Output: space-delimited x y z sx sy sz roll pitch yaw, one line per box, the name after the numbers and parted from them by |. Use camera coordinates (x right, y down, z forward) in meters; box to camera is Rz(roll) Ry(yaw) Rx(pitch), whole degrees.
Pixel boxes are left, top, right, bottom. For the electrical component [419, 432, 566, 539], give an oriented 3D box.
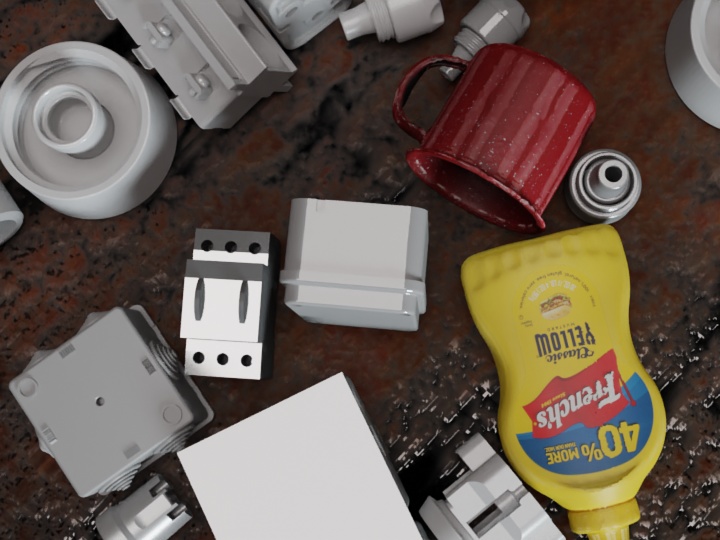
0.072 0.144 0.630 0.057 0.058 0.078 -39 83 -3 | electrical component

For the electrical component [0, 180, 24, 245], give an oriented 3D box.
-0.288 -0.024 0.675 0.138 0.052 0.073 -35 83 1 | electrical component

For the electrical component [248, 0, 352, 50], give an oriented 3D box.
-0.045 -0.182 0.650 0.054 0.095 0.059 -38 83 0 | electrical component

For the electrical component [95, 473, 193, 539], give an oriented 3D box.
-0.130 0.152 0.654 0.046 0.040 0.040 -39 83 -6 | electrical component

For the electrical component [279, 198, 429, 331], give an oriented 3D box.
0.000 0.000 0.621 0.078 0.113 0.057 5 82 5 | electrical component

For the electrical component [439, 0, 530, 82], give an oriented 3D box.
0.075 -0.143 0.669 0.035 0.035 0.061 44 91 7 | electrical component

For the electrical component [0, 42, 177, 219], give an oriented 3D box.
-0.174 -0.089 0.668 0.108 0.060 0.108 0 84 4 | electrical component

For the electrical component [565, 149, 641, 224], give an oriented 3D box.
0.146 -0.051 0.640 0.043 0.062 0.043 0 84 4 | electrical component

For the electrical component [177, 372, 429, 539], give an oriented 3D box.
-0.015 0.167 0.632 0.105 0.060 0.186 -26 83 1 | electrical component

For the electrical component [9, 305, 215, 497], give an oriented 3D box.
-0.152 0.079 0.657 0.100 0.048 0.099 -35 83 0 | electrical component

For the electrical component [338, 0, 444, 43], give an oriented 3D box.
0.018 -0.162 0.670 0.062 0.043 0.043 -19 83 3 | electrical component

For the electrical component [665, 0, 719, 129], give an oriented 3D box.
0.243 -0.140 0.642 0.108 0.060 0.108 0 84 4 | electrical component

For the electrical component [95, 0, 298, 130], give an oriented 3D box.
-0.105 -0.151 0.667 0.063 0.079 0.121 -40 83 22 | electrical component
